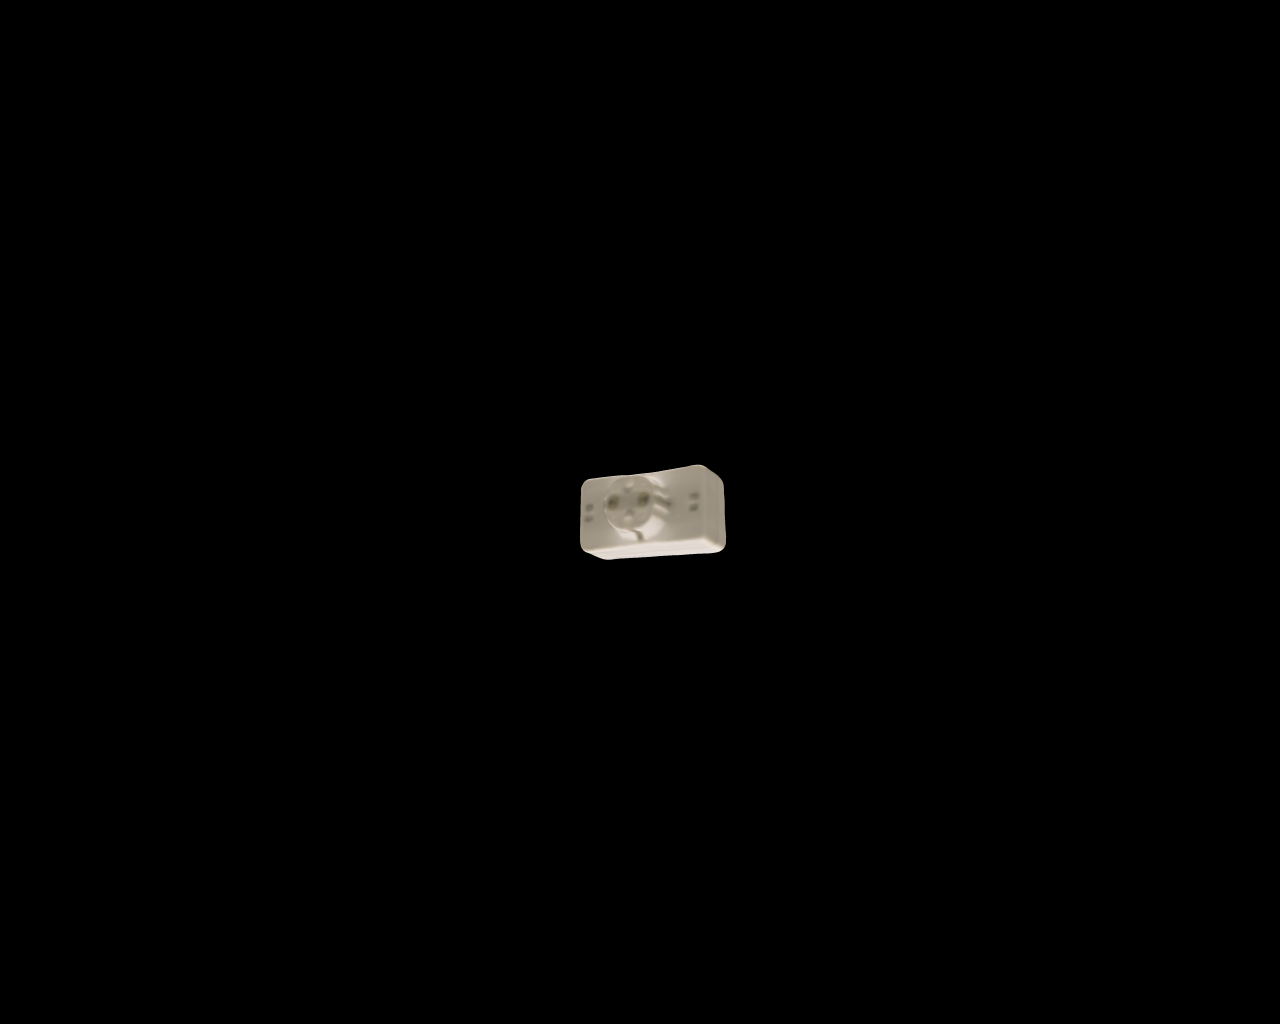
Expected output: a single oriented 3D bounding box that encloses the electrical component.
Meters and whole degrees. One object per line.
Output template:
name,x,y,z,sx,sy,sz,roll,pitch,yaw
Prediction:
electrical component,0.001,-0.003,0.650,0.083,0.047,0.075,-6,-15,22
